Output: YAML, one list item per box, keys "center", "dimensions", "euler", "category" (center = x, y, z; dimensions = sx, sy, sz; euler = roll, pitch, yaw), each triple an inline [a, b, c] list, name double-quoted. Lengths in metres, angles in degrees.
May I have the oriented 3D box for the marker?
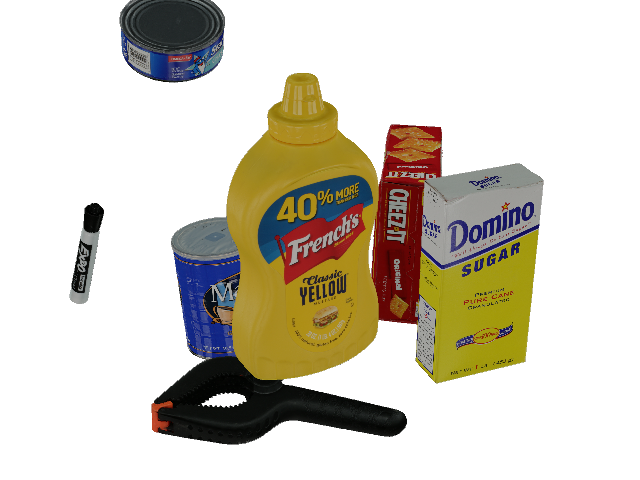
- center: [-0.230, 0.013, 1.053]
  dimensions: [0.020, 0.121, 0.020]
  euler: [12, 36, -9]
  category: "marker"

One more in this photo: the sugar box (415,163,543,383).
- center: [0.132, 0.029, 0.897]
  dimensions: [0.093, 0.176, 0.048]
  euler: [-11, 32, -20]
  category: "sugar box"

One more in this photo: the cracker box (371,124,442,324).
- center: [0.099, -0.025, 1.214]
  dimensions: [0.072, 0.164, 0.213]
  euler: [4, 22, 6]
  category: "cracker box"

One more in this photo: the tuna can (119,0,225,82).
- center: [-0.122, -0.169, 0.882]
  dimensions: [0.086, 0.086, 0.034]
  euler: [0, -43, -7]
  category: "tuna can"

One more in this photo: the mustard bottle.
- center: [-0.010, -0.010, 0.655]
  dimensions: [0.096, 0.192, 0.058]
  euler: [-15, 33, -23]
  category: "mustard bottle"

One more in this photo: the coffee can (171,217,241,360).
- center: [-0.117, 0.057, 1.264]
  dimensions: [0.103, 0.140, 0.103]
  euler: [-4, 26, 2]
  category: "coffee can"

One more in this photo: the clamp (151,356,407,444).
- center: [-0.040, 0.135, 0.923]
  dimensions: [0.209, 0.036, 0.165]
  euler: [-16, 40, -26]
  category: "clamp"
